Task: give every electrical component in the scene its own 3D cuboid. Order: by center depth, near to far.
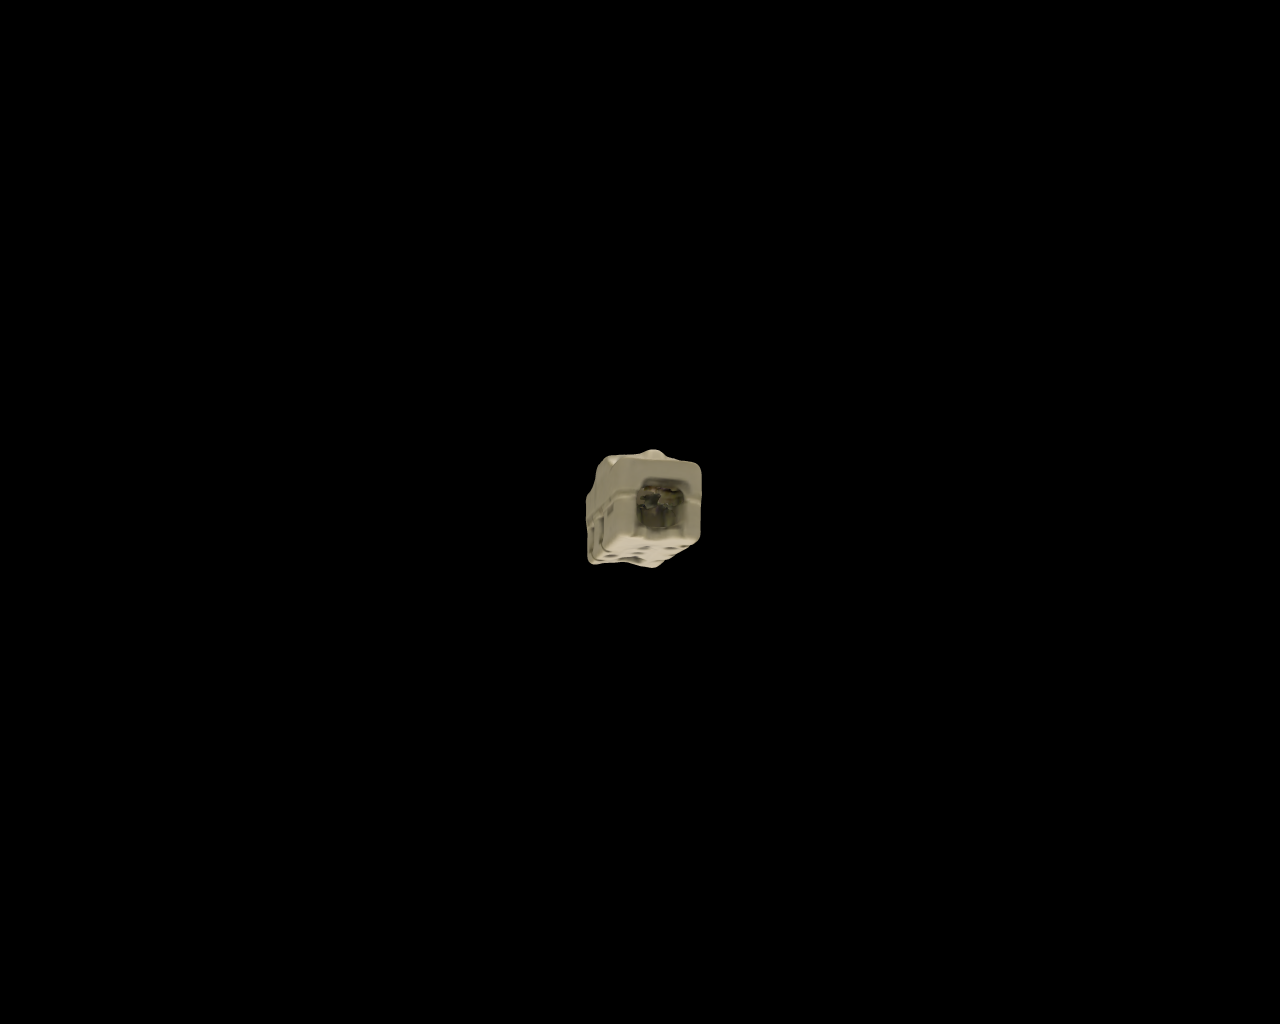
[{"bbox_3d":[0.001,-0.003,0.650,0.050,0.056,0.089,4,-14,-15],"label":"electrical component"}]
